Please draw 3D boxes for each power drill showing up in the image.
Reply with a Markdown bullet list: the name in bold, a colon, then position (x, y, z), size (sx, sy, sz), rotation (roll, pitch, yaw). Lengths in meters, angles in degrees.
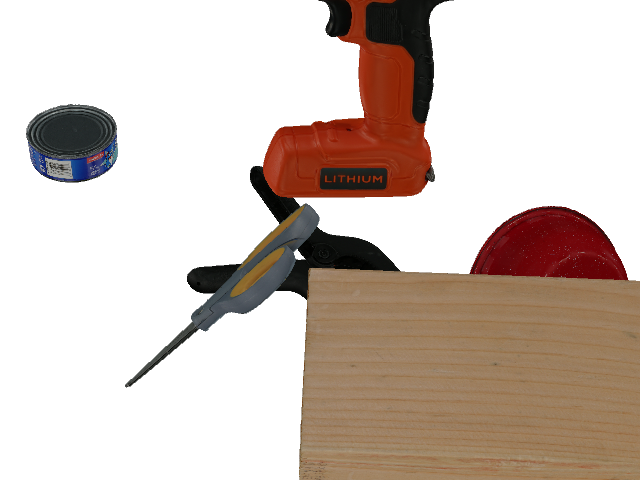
- **power drill**: position (0.009, -0.115, 0.627), size (0.184, 0.188, 0.057), rotation (0, 37, -9)

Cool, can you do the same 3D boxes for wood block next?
- **wood block**: position (0.094, 0.074, 0.515), size (0.206, 0.091, 0.090), rotation (2, -25, 0)

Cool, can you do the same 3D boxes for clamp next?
- **clamp**: position (-0.010, 0.028, 0.984), size (0.210, 0.164, 0.036), rotation (29, -41, 7)

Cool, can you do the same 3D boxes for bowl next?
- **bowl**: position (0.206, 0.053, 0.907), size (0.161, 0.162, 0.055), rotation (0, 5, -21)

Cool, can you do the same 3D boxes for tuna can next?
- **tuna can**: position (-0.240, -0.094, 1.038), size (0.086, 0.034, 0.086), rotation (2, 42, -2)

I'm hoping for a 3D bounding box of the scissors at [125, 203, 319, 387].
- **scissors**: position (-0.074, 0.053, 0.722), size (0.016, 0.202, 0.096), rotation (42, 14, -12)
